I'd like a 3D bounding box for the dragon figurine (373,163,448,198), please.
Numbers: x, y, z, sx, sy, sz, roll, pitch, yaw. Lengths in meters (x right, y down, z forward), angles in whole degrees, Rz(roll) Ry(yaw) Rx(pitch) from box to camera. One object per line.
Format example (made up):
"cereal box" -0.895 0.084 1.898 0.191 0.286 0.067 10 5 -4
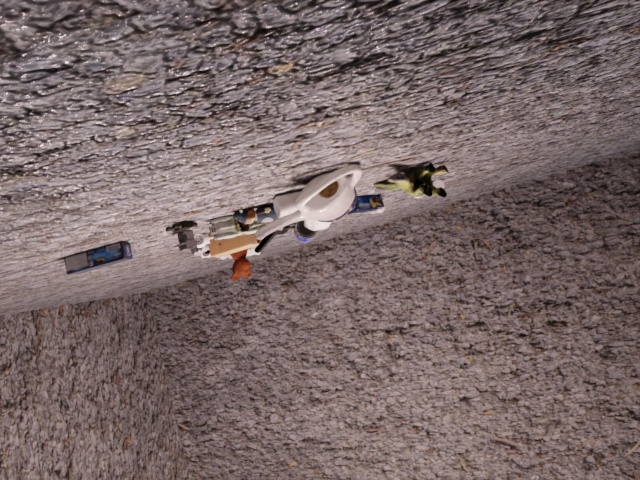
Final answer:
"dragon figurine" 0.295 -0.192 1.798 0.410 0.123 0.241 1 174 -41

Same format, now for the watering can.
"watering can" -0.017 -0.100 1.482 0.346 0.105 0.223 -36 162 9

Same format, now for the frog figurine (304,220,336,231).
"frog figurine" 0.006 -0.093 1.857 0.137 0.123 0.159 9 176 -25
